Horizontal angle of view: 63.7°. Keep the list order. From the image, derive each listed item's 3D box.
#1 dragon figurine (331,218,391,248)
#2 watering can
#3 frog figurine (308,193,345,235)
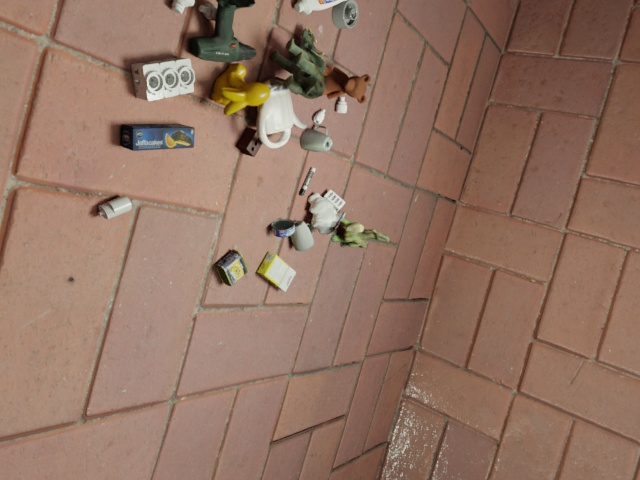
[{"bbox_3d":[0.198,-0.009,2.271,0.406,0.244,0.123,26,80,-54],"label":"dragon figurine"},{"bbox_3d":[-0.132,-0.436,1.736,0.353,0.104,0.221,-47,136,-59],"label":"watering can"},{"bbox_3d":[0.006,-0.104,2.067,0.140,0.159,0.120,-54,180,-28],"label":"frog figurine"}]
